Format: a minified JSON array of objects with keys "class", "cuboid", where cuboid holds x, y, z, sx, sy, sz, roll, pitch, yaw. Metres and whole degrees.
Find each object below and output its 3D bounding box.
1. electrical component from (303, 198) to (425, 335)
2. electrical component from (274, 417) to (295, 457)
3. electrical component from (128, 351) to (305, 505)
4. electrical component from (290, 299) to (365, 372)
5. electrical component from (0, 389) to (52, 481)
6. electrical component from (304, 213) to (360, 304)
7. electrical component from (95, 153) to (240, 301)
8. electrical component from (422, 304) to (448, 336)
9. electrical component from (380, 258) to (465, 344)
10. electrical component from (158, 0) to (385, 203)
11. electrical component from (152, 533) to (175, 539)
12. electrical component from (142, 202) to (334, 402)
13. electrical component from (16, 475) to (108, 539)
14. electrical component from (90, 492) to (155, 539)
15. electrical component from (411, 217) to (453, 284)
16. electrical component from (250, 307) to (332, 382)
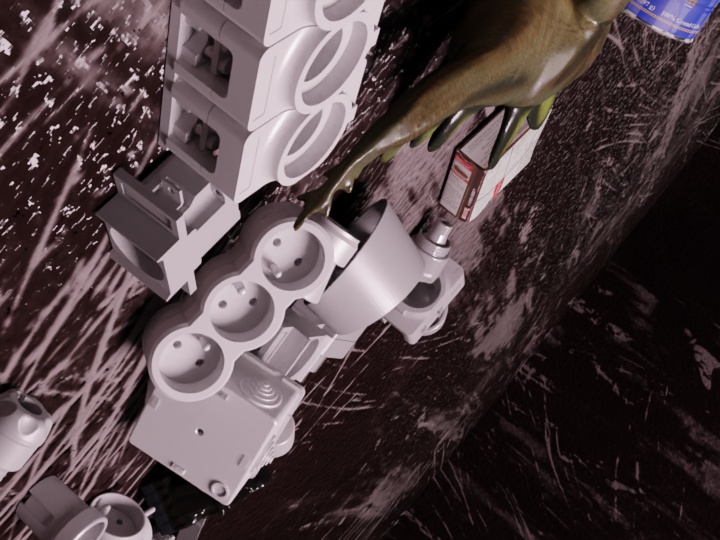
[{"class":"electrical component","cuboid":[0.000,0.000,0.824,0.099,0.064,0.099,-35,-163,12]},{"class":"electrical component","cuboid":[-0.083,0.159,1.023,0.040,0.040,0.078,-45,164,-24]},{"class":"electrical component","cuboid":[-0.099,0.099,0.729,0.099,0.100,0.048,-59,176,27]},{"class":"electrical component","cuboid":[-0.041,0.060,0.899,0.076,0.047,0.066,-53,164,4]},{"class":"electrical component","cuboid":[-0.193,0.095,0.568,0.061,0.035,0.035,-50,165,6]},{"class":"electrical component","cuboid":[-0.033,-0.010,0.767,0.055,0.045,0.045,-53,165,4]},{"class":"electrical component","cuboid":[-0.096,-0.027,0.554,0.063,0.042,0.081,-49,166,-23]},{"class":"electrical component","cuboid":[0.068,0.044,1.170,0.055,0.055,0.047,-50,168,-5]},{"class":"electrical component","cuboid":[0.063,0.024,1.113,0.089,0.050,0.055,-49,165,-8]},{"class":"electrical component","cuboid":[-0.034,-0.112,0.495,0.089,0.062,0.150,-40,161,-35]},{"class":"electrical component","cuboid":[-0.186,0.265,0.930,0.096,0.062,0.061,-53,165,5]},{"class":"electrical component","cuboid":[-0.080,0.014,0.673,0.138,0.052,0.073,-46,-155,2]},{"class":"electrical component","cuboid":[-0.194,0.161,0.696,0.040,0.046,0.040,-46,164,-17]},{"class":"electrical component","cuboid":[-0.186,0.204,0.822,0.079,0.043,0.077,-25,150,-58]},{"class":"electrical component","cuboid":[0.068,-0.021,1.035,0.043,0.043,0.062,-25,149,-59]},{"class":"electrical component","cuboid":[-0.063,0.047,0.778,0.042,0.064,0.081,-55,165,9]}]
